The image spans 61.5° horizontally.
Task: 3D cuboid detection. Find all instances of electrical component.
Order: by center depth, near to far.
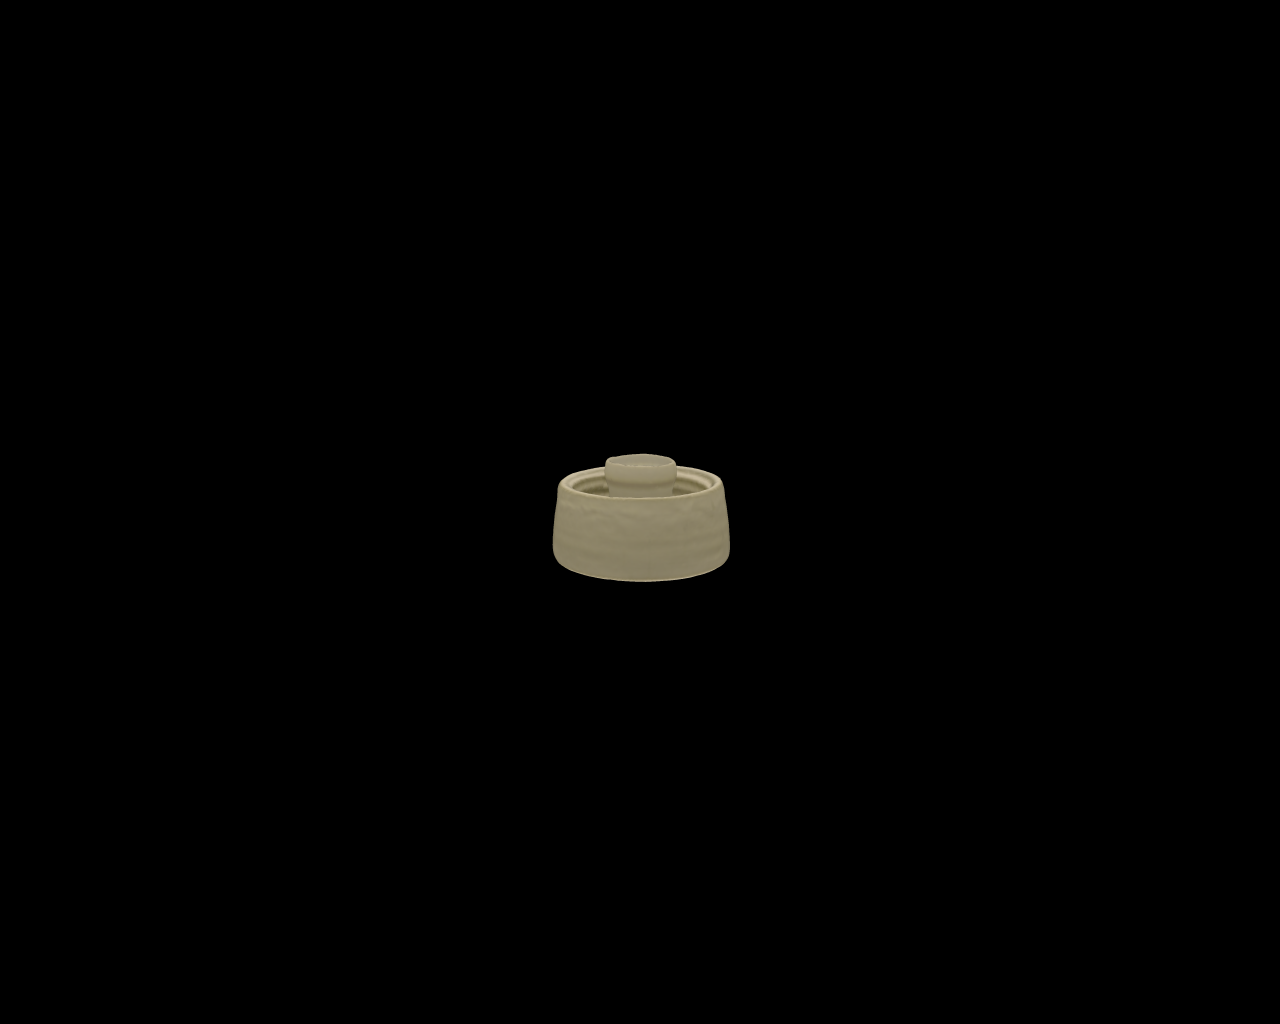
[{"bbox_3d":[0.001,-0.003,0.650,0.108,0.060,0.108,0,14,0],"label":"electrical component"}]
